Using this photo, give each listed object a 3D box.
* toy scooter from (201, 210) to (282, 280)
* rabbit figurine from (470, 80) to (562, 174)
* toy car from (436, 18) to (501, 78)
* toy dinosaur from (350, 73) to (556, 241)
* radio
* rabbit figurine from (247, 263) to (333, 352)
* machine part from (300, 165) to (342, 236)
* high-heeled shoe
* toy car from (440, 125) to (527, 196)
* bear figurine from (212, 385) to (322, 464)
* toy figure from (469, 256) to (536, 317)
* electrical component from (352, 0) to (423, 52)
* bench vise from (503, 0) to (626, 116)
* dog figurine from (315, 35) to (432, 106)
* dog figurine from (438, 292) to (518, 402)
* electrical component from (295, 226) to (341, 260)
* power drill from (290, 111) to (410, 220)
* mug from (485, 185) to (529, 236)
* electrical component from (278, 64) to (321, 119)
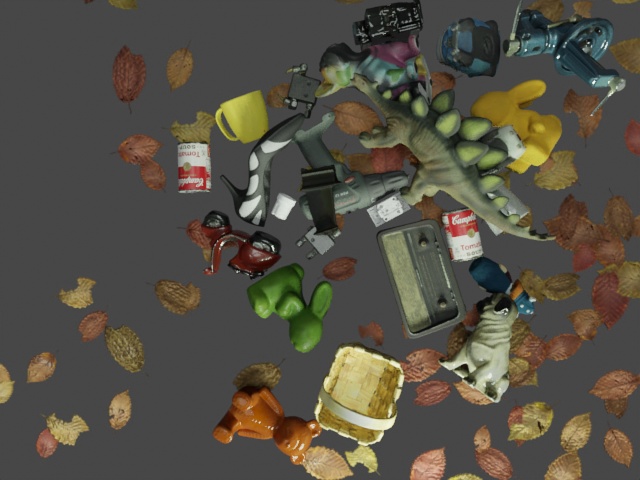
[{"bbox_3d":[-0.178,0.030,1.135,0.184,0.075,0.135,25,98,4],"label":"toy scooter"},{"bbox_3d":[0.388,-0.239,1.064,0.173,0.122,0.162,33,90,2],"label":"rabbit figurine"},{"bbox_3d":[0.286,-0.377,1.068,0.103,0.161,0.109,8,103,47],"label":"toy car"},{"bbox_3d":[0.235,-0.148,1.008,0.471,0.105,0.198,46,135,-6],"label":"toy dinosaur"},{"bbox_3d":[0.209,0.074,1.112,0.131,0.073,0.229,-17,92,4],"label":"radio"},{"bbox_3d":[-0.048,0.145,1.113,0.159,0.121,0.170,-30,75,-17],"label":"rabbit figurine"},{"bbox_3d":[0.005,-0.078,1.072,0.084,0.039,0.138,-7,96,1],"label":"machine part"},{"bbox_3d":[-0.091,-0.134,1.095,0.249,0.086,0.145,-36,110,21],"label":"high-heeled shoe"},{"bbox_3d":[0.308,-0.152,1.060,0.202,0.056,0.073,-33,87,49],"label":"toy car"},{"bbox_3d":[-0.104,0.394,1.122,0.196,0.132,0.120,34,96,7],"label":"bear figurine"},{"bbox_3d":[0.381,0.095,1.111,0.154,0.064,0.058,39,56,-4],"label":"toy figure"},{"bbox_3d":[0.133,-0.422,1.073,0.134,0.115,0.058,-12,90,2],"label":"electrical component"},{"bbox_3d":[0.477,-0.358,1.021,0.224,0.128,0.241,-6,52,-22],"label":"bench vise"},{"bbox_3d":[0.102,-0.321,1.079,0.219,0.191,0.108,-3,63,25],"label":"dog figurine"},{"bbox_3d":[0.359,0.216,1.091,0.190,0.172,0.121,-54,45,-2],"label":"dog figurine"},{"bbox_3d":[-0.002,-0.003,1.147,0.094,0.021,0.063,-39,89,5],"label":"electrical component"},{"bbox_3d":[0.043,-0.158,1.115,0.232,0.086,0.207,-27,98,7],"label":"power drill"},{"bbox_3d":[0.356,-0.074,1.085,0.081,0.109,0.107,-39,76,9],"label":"mug"},{"bbox_3d":[-0.041,-0.314,1.123,0.078,0.045,0.102,22,94,3],"label":"electrical component"}]
